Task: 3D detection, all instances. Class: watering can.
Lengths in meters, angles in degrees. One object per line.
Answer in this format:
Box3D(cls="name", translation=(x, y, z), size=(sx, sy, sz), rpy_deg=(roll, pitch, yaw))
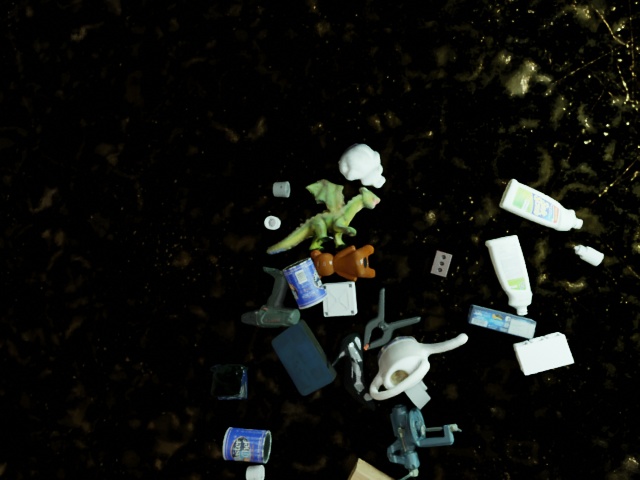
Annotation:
Box3D(cls="watering can", translation=(0.296, 0.373, 1.621), size=(0.347, 0.226, 0.103), rpy_deg=(-36, 101, 5))

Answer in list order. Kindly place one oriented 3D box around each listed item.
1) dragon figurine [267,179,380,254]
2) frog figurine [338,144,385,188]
Box3D(cls="dragon figurine", translation=(0.005, -0.090, 1.779), size=(0.410, 0.120, 0.247), rpy_deg=(-8, 68, 7))
Box3D(cls="frog figurine", translation=(0.146, -0.242, 1.741), size=(0.138, 0.120, 0.161), rpy_deg=(-29, 70, -12))
